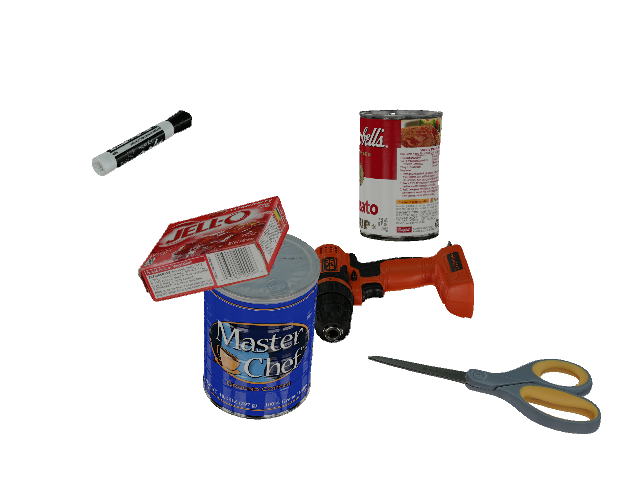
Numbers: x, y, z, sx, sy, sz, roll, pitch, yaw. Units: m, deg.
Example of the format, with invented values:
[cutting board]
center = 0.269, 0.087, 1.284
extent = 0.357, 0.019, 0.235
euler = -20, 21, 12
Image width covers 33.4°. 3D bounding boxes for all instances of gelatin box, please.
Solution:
[gelatin box]
center = -0.072, 0.005, 0.735
extent = 0.089, 0.030, 0.073
euler = -13, 23, 17

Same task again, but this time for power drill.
[power drill]
center = 0.079, 0.057, 1.228
extent = 0.187, 0.057, 0.184
euler = -1, 28, -1

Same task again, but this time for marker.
[marker]
center = -0.168, -0.096, 1.026
extent = 0.020, 0.020, 0.120
euler = 0, 28, 44

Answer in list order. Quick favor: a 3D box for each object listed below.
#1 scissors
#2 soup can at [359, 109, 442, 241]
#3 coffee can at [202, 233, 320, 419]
[scissors]
center = 0.152, 0.116, 0.939
extent = 0.202, 0.016, 0.096
euler = 20, 33, 21
[soup can]
center = 0.066, -0.055, 0.878
extent = 0.068, 0.102, 0.068
euler = 0, 11, 0
[coffee can]
center = -0.055, 0.076, 0.967
extent = 0.103, 0.140, 0.103
euler = 3, 35, -2
